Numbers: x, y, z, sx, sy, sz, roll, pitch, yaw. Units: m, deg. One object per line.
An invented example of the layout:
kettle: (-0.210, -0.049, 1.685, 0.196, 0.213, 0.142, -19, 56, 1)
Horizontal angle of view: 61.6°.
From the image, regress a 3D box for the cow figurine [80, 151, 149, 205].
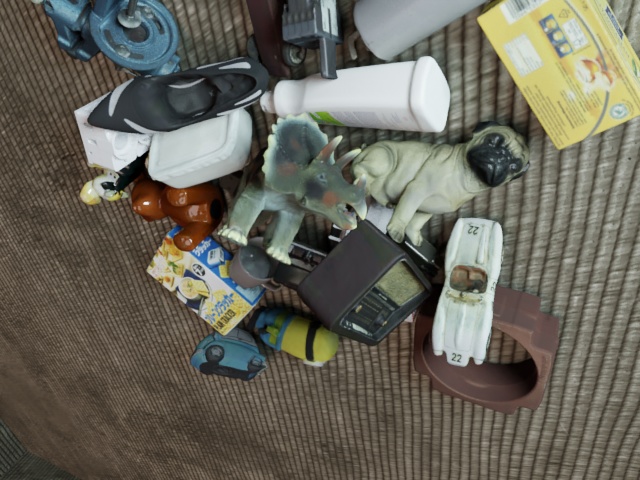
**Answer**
cow figurine: (-0.351, -0.125, 0.944, 0.098, 0.068, 0.167, 28, 101, 2)

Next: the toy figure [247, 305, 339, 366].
toy figure: (-0.052, 0.182, 1.047, 0.180, 0.082, 0.089, 26, 138, 16)

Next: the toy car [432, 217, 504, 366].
toy car: (0.201, 0.069, 0.728, 0.074, 0.201, 0.056, 8, 172, 24)

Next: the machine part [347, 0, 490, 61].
machine part: (0.120, -0.263, 0.565, 0.243, 0.079, 0.079, -19, 114, 43)

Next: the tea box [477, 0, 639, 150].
tea box: (0.251, -0.190, 0.547, 0.098, 0.068, 0.169, -22, 112, 44)

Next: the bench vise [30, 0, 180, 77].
bench vise: (-0.285, -0.316, 0.737, 0.223, 0.129, 0.241, 40, 155, -14)

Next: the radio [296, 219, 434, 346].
radio: (0.068, 0.068, 0.722, 0.073, 0.131, 0.229, 47, -177, 27)

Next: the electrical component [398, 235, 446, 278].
electrical component: (0.148, 0.008, 0.801, 0.102, 0.045, 0.078, 38, 165, 3)

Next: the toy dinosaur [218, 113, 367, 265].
toy dinosaur: (-0.063, -0.077, 0.781, 0.131, 0.192, 0.405, 27, 180, -18)

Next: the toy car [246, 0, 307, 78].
toy car: (-0.066, -0.304, 0.667, 0.089, 0.053, 0.201, 19, 136, 40)

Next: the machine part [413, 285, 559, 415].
machine part: (0.252, 0.161, 0.829, 0.201, 0.087, 0.201, 13, 130, 23)

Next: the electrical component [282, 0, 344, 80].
electrical component: (-0.006, -0.248, 0.633, 0.048, 0.075, 0.119, 1, 102, 30)

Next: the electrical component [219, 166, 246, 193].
electrical component: (-0.142, -0.098, 0.912, 0.063, 0.021, 0.094, 30, 137, 8)

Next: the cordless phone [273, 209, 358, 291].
cordless phone: (-0.002, -0.003, 0.875, 0.147, 0.089, 0.184, 21, 124, 17)

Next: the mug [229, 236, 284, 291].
mug: (-0.116, 0.054, 0.990, 0.109, 0.081, 0.107, 37, 150, -13)

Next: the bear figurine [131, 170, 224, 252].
bear figurine: (-0.276, -0.063, 0.957, 0.196, 0.132, 0.120, 9, 114, 20)

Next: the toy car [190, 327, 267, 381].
toy car: (-0.194, 0.239, 1.167, 0.162, 0.103, 0.109, 13, 146, -13)

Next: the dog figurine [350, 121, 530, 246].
dog figurine: (0.146, -0.105, 0.687, 0.190, 0.121, 0.172, -41, 78, 20)

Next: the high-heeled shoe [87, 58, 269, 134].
high-heeled shoe: (-0.190, -0.183, 0.715, 0.145, 0.249, 0.086, -128, 18, -64)
